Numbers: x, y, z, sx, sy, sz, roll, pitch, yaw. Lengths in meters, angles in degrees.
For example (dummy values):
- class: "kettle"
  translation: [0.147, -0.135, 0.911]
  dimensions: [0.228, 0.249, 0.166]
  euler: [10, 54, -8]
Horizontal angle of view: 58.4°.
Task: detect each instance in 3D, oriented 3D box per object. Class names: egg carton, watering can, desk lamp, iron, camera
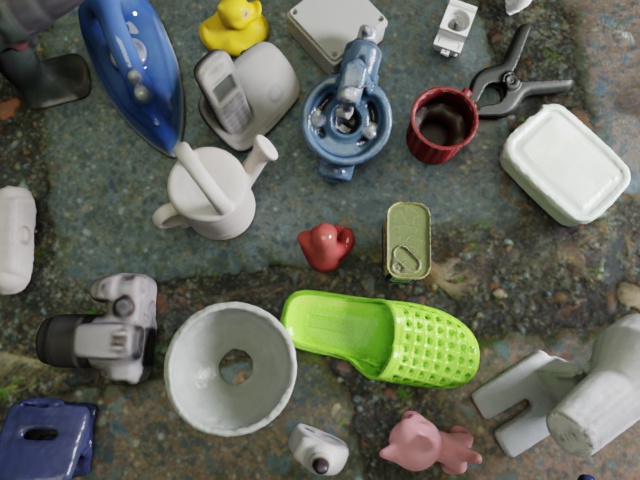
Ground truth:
- class: "egg carton"
  translation: [-0.440, 0.001, 0.773]
  dimensions: [0.107, 0.069, 0.150]
  euler: [-4, 79, -2]
- class: "watering can"
  translation: [-0.136, -0.073, 0.732]
  dimensions: [0.101, 0.194, 0.173]
  euler: [34, 80, 6]
- class: "desk lamp"
  translation: [0.316, 0.186, 0.683]
  dimensions: [0.203, 0.213, 0.118]
  euler: [-30, 81, -7]
- class: "iron"
  translation: [-0.260, -0.249, 0.791]
  dimensions: [0.118, 0.141, 0.258]
  euler: [-24, 80, -6]
- class: "camera"
  translation: [-0.289, 0.114, 0.739]
  dimensions: [0.137, 0.101, 0.143]
  euler: [1, 79, -1]

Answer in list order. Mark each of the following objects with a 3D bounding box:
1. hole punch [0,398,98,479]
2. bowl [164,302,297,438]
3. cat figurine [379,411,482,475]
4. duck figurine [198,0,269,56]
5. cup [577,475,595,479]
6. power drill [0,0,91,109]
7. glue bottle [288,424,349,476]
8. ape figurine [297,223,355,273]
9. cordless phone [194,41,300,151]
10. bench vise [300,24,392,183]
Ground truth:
- class: "hole punch"
  translation: [-0.346, 0.250, 0.715]
  dimensions: [0.108, 0.091, 0.101]
  euler: [2, 79, -1]
- class: "bowl"
  translation: [-0.112, 0.166, 0.746]
  dimensions: [0.167, 0.075, 0.167]
  euler: [0, 79, -1]
- class: "cat figurine"
  translation: [0.137, 0.257, 0.713]
  dimensions: [0.127, 0.118, 0.067]
  euler: [14, 79, 2]
- class: "duck figurine"
  translation: [-0.129, -0.321, 0.837]
  dimensions: [0.104, 0.086, 0.077]
  euler: [-14, 79, -4]
- class: "cup"
  translation: [0.306, 0.345, 0.711]
  dimensions: [0.091, 0.095, 0.118]
  euler: [16, 79, 2]
- class: "power drill"
  translation: [-0.387, -0.258, 0.755]
  dimensions: [0.229, 0.208, 0.075]
  euler: [-17, 79, -5]
- class: "glue bottle"
  translation: [-0.001, 0.256, 0.681]
  dimensions: [0.078, 0.173, 0.037]
  euler: [23, 79, 4]
- class: "ape figurine"
  translation: [0.007, 0.003, 0.773]
  dimensions: [0.078, 0.092, 0.076]
  euler: [16, 79, 2]
- class: "cordless phone"
  translation: [-0.100, -0.213, 0.766]
  dimensions: [0.094, 0.185, 0.148]
  euler: [39, 80, 6]
- class: "bench vise"
  translation: [0.032, -0.199, 0.749]
  dimensions: [0.121, 0.220, 0.207]
  euler: [-4, 79, -2]
